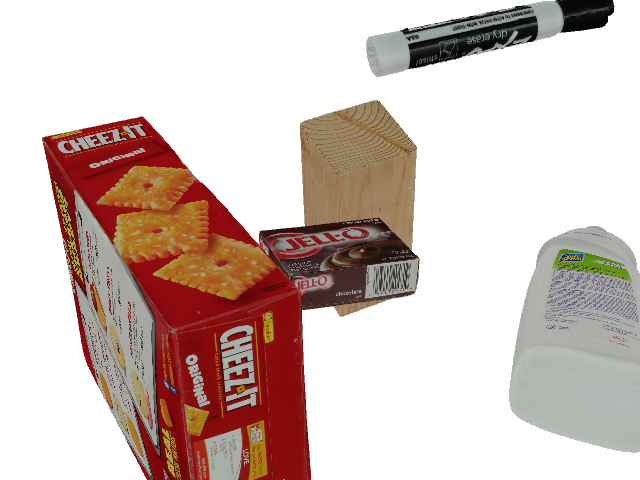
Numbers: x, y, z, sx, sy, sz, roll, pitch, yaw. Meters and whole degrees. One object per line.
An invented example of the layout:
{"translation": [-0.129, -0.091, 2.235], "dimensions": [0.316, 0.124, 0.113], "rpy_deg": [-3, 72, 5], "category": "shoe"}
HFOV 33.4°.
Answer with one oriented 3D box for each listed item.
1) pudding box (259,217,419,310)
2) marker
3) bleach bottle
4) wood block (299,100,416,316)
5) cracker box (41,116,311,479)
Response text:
{"translation": [0.013, 0.018, 0.884], "dimensions": [0.113, 0.039, 0.090], "rpy_deg": [-5, 25, -18], "category": "pudding box"}
{"translation": [0.081, -0.098, 0.501], "dimensions": [0.121, 0.020, 0.020], "rpy_deg": [-14, 3, -10], "category": "marker"}
{"translation": [0.200, 0.051, 0.775], "dimensions": [0.103, 0.068, 0.250], "rpy_deg": [13, 26, 12], "category": "bleach bottle"}
{"translation": [0.039, -0.031, 1.117], "dimensions": [0.090, 0.206, 0.091], "rpy_deg": [-19, 47, -16], "category": "wood block"}
{"translation": [-0.080, 0.048, 0.584], "dimensions": [0.072, 0.164, 0.214], "rpy_deg": [-16, 35, -21], "category": "cracker box"}
